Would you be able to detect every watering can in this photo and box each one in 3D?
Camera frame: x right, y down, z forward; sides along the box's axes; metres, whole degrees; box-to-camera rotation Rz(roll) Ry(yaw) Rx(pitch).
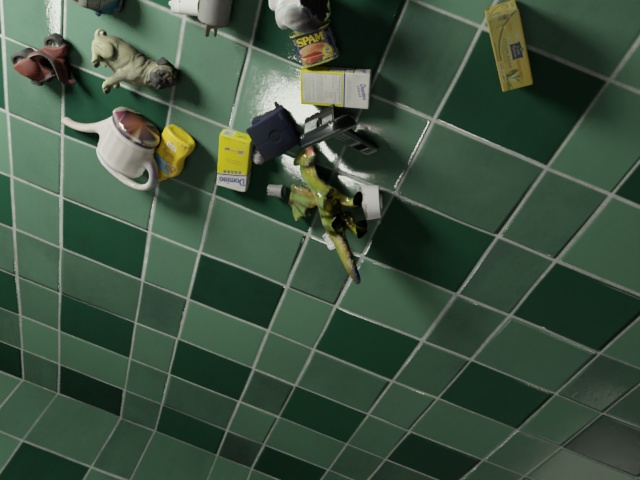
[{"bbox_3d":[-0.594,-0.293,1.489,0.220,0.347,0.106,-47,2,35],"label":"watering can"}]

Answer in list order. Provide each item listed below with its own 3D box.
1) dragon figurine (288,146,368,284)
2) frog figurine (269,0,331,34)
[{"bbox_3d":[0.004,-0.074,1.475,0.123,0.403,0.244,-26,30,-34],"label":"dragon figurine"},{"bbox_3d":[-0.059,-0.533,1.166,0.160,0.139,0.120,17,-21,36],"label":"frog figurine"}]
